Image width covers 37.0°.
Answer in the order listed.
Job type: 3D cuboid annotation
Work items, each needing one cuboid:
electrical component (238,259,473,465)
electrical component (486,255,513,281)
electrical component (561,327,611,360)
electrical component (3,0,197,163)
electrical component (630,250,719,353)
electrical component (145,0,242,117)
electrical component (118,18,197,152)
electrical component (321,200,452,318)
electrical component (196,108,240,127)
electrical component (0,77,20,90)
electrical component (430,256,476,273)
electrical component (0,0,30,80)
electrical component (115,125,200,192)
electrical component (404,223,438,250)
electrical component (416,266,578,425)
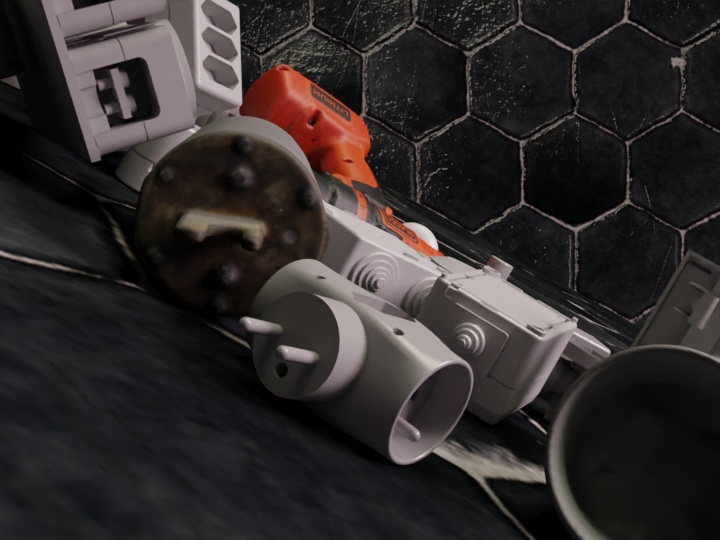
[{"bbox_3d":[-0.011,0.029,0.380,0.077,0.043,0.079,34,9,34],"label":"electrical component"},{"bbox_3d":[0.086,0.020,0.762,0.043,0.062,0.043,29,6,-4],"label":"electrical component"},{"bbox_3d":[0.129,0.060,0.715,0.066,0.047,0.076,28,7,-10],"label":"electrical component"},{"bbox_3d":[-0.145,-0.126,0.562,0.060,0.105,0.186,-20,20,-20],"label":"electrical component"},{"bbox_3d":[0.160,0.062,0.512,0.079,0.121,0.063,31,10,16],"label":"electrical component"},{"bbox_3d":[-0.117,-0.130,0.660,0.077,0.065,0.047,-8,-11,27],"label":"electrical component"},{"bbox_3d":[-0.153,-0.129,0.718,0.108,0.108,0.060,29,1,1],"label":"electrical component"},{"bbox_3d":[0.000,0.000,0.618,0.100,0.048,0.100,24,8,-36],"label":"electrical component"},{"bbox_3d":[-0.125,-0.113,0.883,0.150,0.061,0.089,24,9,-38],"label":"electrical component"},{"bbox_3d":[-0.268,-0.181,0.797,0.108,0.060,0.108,29,7,-4],"label":"electrical component"},{"bbox_3d":[0.070,0.028,0.687,0.080,0.051,0.080,28,7,-4],"label":"electrical component"},{"bbox_3d":[-0.203,-0.113,0.504,0.061,0.061,0.096,-16,14,-2],"label":"electrical component"},{"bbox_3d":[-0.112,-0.066,0.650,0.055,0.047,0.055,29,7,-4],"label":"electrical component"},{"bbox_3d":[0.045,-0.016,0.947,0.048,0.048,0.062,30,0,6],"label":"electrical component"},{"bbox_3d":[0.063,0.041,0.556,0.062,0.061,0.096,32,14,19],"label":"electrical component"}]
